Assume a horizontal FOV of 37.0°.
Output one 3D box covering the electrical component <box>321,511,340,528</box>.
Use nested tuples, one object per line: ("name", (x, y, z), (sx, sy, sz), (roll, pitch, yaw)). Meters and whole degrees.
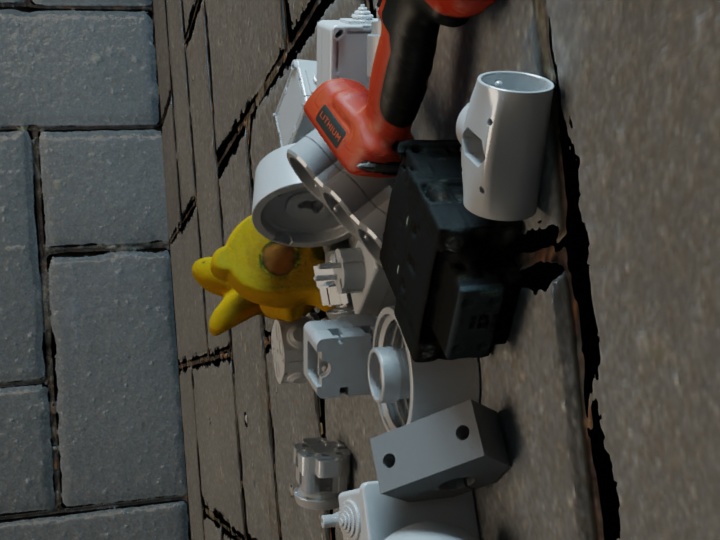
("electrical component", (-0.005, 0.226, 0.981), (0.035, 0.061, 0.035), (176, 90, -75))

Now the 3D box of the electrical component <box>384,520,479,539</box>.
("electrical component", (0.054, 0.223, 0.691), (0.060, 0.108, 0.108), (-168, 75, -68))

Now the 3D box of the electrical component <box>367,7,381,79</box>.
("electrical component", (0.026, -0.178, 0.819), (0.040, 0.040, 0.078), (-141, 50, -70))

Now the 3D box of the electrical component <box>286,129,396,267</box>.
("electrical component", (0.012, -0.067, 0.835), (0.138, 0.074, 0.052), (47, 168, 24))

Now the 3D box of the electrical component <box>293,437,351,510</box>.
("electrical component", (-0.040, 0.214, 1.119), (0.078, 0.058, 0.057), (-150, 61, -71))

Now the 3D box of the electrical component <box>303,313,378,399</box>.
("electrical component", (0.002, 0.067, 0.866), (0.056, 0.089, 0.050), (-138, 46, -69))

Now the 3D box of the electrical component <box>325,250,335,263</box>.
("electrical component", (-0.013, 0.011, 1.016), (0.035, 0.035, 0.061), (160, 103, -74))

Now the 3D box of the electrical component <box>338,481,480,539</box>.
("electrical component", (0.035, 0.193, 0.762), (0.048, 0.100, 0.099), (-32, 62, 58))

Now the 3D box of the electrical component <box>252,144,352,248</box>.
("electrical component", (-0.047, -0.074, 0.991), (0.108, 0.108, 0.060), (111, 157, -57))

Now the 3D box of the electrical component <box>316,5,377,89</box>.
("electrical component", (-0.002, -0.168, 0.879), (0.061, 0.062, 0.096), (-132, 41, -66))

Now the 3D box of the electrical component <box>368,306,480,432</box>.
("electrical component", (0.040, 0.075, 0.787), (0.108, 0.060, 0.108), (177, 90, -75))

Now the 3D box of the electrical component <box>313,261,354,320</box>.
("electrical component", (-0.010, 0.019, 0.970), (0.048, 0.066, 0.055), (-6, 96, 39))

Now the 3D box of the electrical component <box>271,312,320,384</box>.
("electrical component", (-0.067, 0.089, 1.199), (0.080, 0.051, 0.080), (176, 90, -75))

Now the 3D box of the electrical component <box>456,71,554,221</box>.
("electrical component", (0.081, -0.079, 0.636), (0.079, 0.043, 0.077), (-120, 31, -60))

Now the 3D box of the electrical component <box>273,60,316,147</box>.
("electrical component", (-0.039, -0.156, 1.035), (0.096, 0.061, 0.061), (119, 145, -50))

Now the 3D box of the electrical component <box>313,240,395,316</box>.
("electrical component", (0.000, 0.000, 0.886), (0.083, 0.076, 0.047), (111, 152, -57))

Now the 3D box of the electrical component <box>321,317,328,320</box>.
("electrical component", (-0.034, 0.073, 1.105), (0.061, 0.035, 0.035), (113, 150, -64))
